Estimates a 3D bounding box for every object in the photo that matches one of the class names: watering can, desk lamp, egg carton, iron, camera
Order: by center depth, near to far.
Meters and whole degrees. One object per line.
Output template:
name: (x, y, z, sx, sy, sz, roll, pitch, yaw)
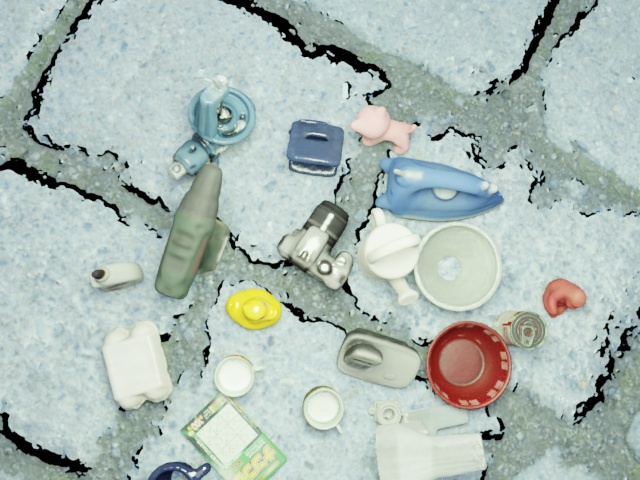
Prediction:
desk lamp: (0.186, 0.354, 0.979, 0.203, 0.213, 0.118, -10, 84, -4)
watering can: (0.130, 0.027, 1.021, 0.101, 0.194, 0.173, -40, 87, -6)
egg carton: (-0.331, 0.227, 1.039, 0.107, 0.069, 0.150, -17, 85, -4)
camera: (0.010, 0.004, 1.064, 0.143, 0.100, 0.137, 33, 83, 1)
iron: (0.239, -0.100, 1.067, 0.258, 0.141, 0.119, 6, 84, -2)

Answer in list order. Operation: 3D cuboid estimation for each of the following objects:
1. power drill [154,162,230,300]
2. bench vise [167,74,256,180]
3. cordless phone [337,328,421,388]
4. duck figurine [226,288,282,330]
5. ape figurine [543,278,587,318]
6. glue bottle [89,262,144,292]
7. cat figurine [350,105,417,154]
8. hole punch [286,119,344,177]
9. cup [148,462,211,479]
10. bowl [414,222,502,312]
power drill: (-0.214, -0.009, 1.000, 0.075, 0.208, 0.230, 19, 83, 0)
bench vise: (-0.189, -0.194, 1.015, 0.121, 0.219, 0.207, 20, 83, 0)
cordless phone: (0.109, 0.213, 1.004, 0.147, 0.185, 0.094, 13, 83, -1)
duck figurine: (-0.123, 0.127, 1.052, 0.104, 0.086, 0.077, 10, 83, -2)
ape figurine: (0.468, 0.110, 1.081, 0.078, 0.092, 0.076, -2, 84, -3)
glue bottle: (-0.366, 0.064, 1.002, 0.078, 0.173, 0.037, -22, 85, -5)
cat figurine: (0.121, -0.217, 1.085, 0.128, 0.117, 0.067, 11, 83, -2)
hole punch: (-0.011, -0.180, 1.088, 0.108, 0.091, 0.101, 7, 84, -2)
cup: (-0.240, 0.421, 1.010, 0.118, 0.095, 0.092, -32, 86, -6)
bowl: (0.252, 0.052, 1.085, 0.167, 0.074, 0.167, 0, 84, -3)
